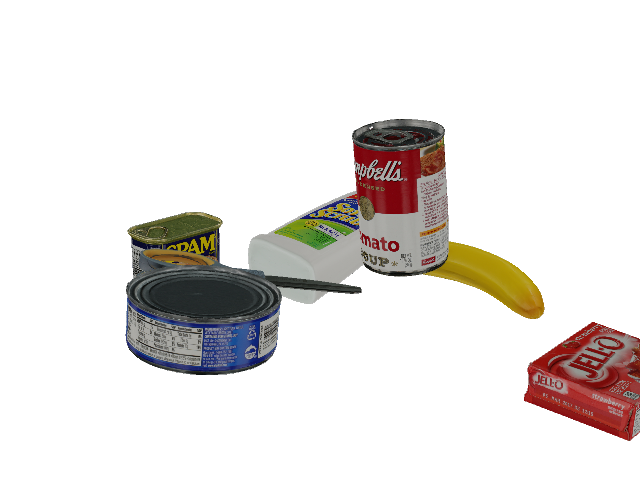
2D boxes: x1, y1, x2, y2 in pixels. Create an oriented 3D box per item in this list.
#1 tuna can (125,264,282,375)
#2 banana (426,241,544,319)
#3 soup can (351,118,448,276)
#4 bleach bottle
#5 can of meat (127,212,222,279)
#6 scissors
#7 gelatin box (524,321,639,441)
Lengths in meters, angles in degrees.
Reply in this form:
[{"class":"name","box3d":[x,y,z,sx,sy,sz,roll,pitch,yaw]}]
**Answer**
[{"class":"tuna can","box3d":[-0.065,0.043,0.593,0.086,0.034,0.086,5,17,-2]},{"class":"banana","box3d":[0.143,0.034,1.037,0.198,0.037,0.069,15,44,40]},{"class":"soup can","box3d":[0.060,-0.033,0.796,0.068,0.102,0.068,-4,23,2]},{"class":"bleach bottle","box3d":[0.032,-0.016,1.272,0.103,0.068,0.250,22,39,31]},{"class":"can of meat","box3d":[-0.154,0.023,1.146,0.058,0.084,0.101,18,25,41]},{"class":"scissors","box3d":[-0.073,0.039,0.930,0.202,0.016,0.096,11,21,16]},{"class":"gelatin box","box3d":[0.184,0.087,0.681,0.073,0.030,0.089,20,27,37]}]
